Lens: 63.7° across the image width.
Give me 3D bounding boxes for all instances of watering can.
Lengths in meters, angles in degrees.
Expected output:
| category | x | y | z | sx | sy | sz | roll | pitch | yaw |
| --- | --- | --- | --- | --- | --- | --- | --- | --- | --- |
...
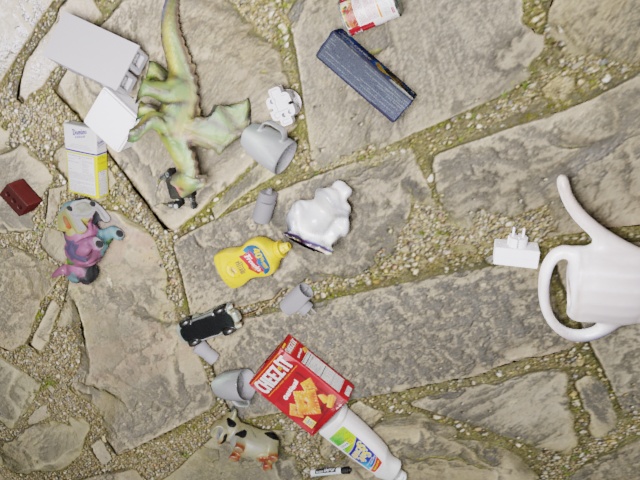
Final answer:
| category | x | y | z | sx | sy | sz | roll | pitch | yaw |
| --- | --- | --- | --- | --- | --- | --- | --- | --- | --- |
| watering can | 0.534 | 0.046 | 0.966 | 0.224 | 0.106 | 0.342 | 1 | 112 | 16 |

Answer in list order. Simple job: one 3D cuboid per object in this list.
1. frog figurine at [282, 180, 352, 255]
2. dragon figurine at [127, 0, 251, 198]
| category | x | y | z | sx | sy | sz | roll | pitch | yaw |
| --- | --- | --- | --- | --- | --- | --- | --- | --- | --- |
| frog figurine | 0.003 | -0.056 | 1.115 | 0.138 | 0.121 | 0.161 | 22 | 81 | 17 |
| dragon figurine | -0.266 | -0.290 | 1.100 | 0.242 | 0.123 | 0.407 | 17 | 98 | -13 |
